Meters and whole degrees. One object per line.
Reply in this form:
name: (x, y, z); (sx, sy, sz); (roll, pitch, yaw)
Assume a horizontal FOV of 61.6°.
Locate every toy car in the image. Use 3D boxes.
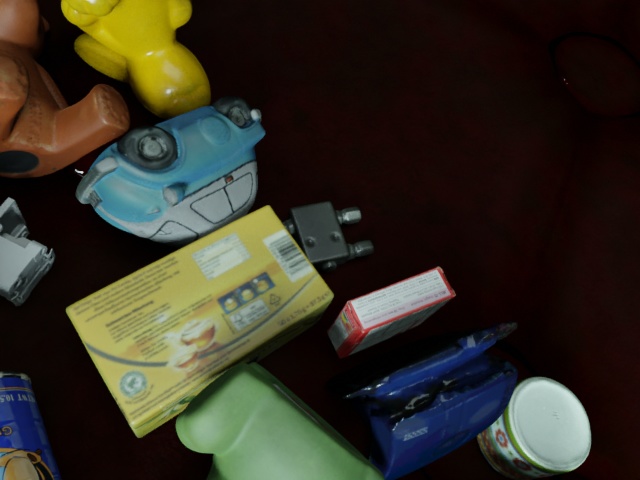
toy car: (-0.109, -0.046, 0.449); (0.162, 0.109, 0.103); (-33, 98, -37)

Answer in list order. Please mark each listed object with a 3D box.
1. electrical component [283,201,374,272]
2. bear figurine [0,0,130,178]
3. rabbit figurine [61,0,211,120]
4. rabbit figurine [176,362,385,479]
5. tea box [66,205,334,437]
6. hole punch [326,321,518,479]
electrical component: (-0.001, -0.001, 0.488); (0.094, 0.021, 0.063); (-10, 67, -19)
bear figurine: (-0.252, -0.155, 0.449); (0.120, 0.132, 0.196); (12, 58, -52)
rabbit figurine: (-0.163, -0.182, 0.478); (0.163, 0.173, 0.122); (13, 47, 46)
rabbit figurine: (-0.050, 0.187, 0.349); (0.159, 0.121, 0.170); (41, 79, 0)
tea box: (-0.086, 0.058, 0.411); (0.170, 0.068, 0.098); (-28, 73, -23)
hole punch: (0.079, 0.123, 0.398); (0.142, 0.115, 0.092); (-15, 77, -20)
